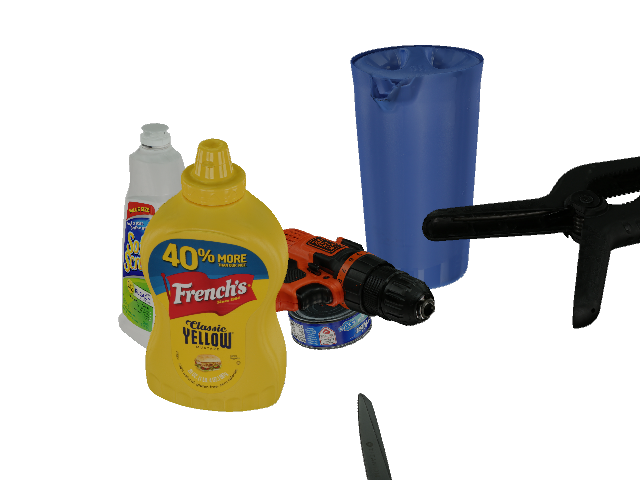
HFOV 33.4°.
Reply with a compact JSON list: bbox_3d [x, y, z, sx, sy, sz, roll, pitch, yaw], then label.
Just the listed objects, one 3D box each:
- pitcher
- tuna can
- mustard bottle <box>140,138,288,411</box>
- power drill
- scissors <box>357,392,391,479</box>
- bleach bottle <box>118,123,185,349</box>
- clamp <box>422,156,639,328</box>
[{"bbox_3d":[0.107,-0.081,1.121,0.149,0.243,0.145,-8,24,-14],"label":"pitcher"},{"bbox_3d":[0.009,0.077,1.111,0.086,0.034,0.086,-8,26,4],"label":"tuna can"},{"bbox_3d":[-0.070,0.023,0.707,0.096,0.192,0.058,6,30,7],"label":"mustard bottle"},{"bbox_3d":[-0.024,0.056,0.885,0.187,0.057,0.185,-24,29,-37],"label":"power drill"},{"bbox_3d":[0.055,0.156,0.603,0.096,0.016,0.201,10,31,6],"label":"scissors"},{"bbox_3d":[-0.179,-0.006,1.160,0.067,0.251,0.103,-18,32,-36],"label":"bleach bottle"},{"bbox_3d":[0.207,-0.011,0.820,0.209,0.036,0.165,-22,40,-23],"label":"clamp"}]
